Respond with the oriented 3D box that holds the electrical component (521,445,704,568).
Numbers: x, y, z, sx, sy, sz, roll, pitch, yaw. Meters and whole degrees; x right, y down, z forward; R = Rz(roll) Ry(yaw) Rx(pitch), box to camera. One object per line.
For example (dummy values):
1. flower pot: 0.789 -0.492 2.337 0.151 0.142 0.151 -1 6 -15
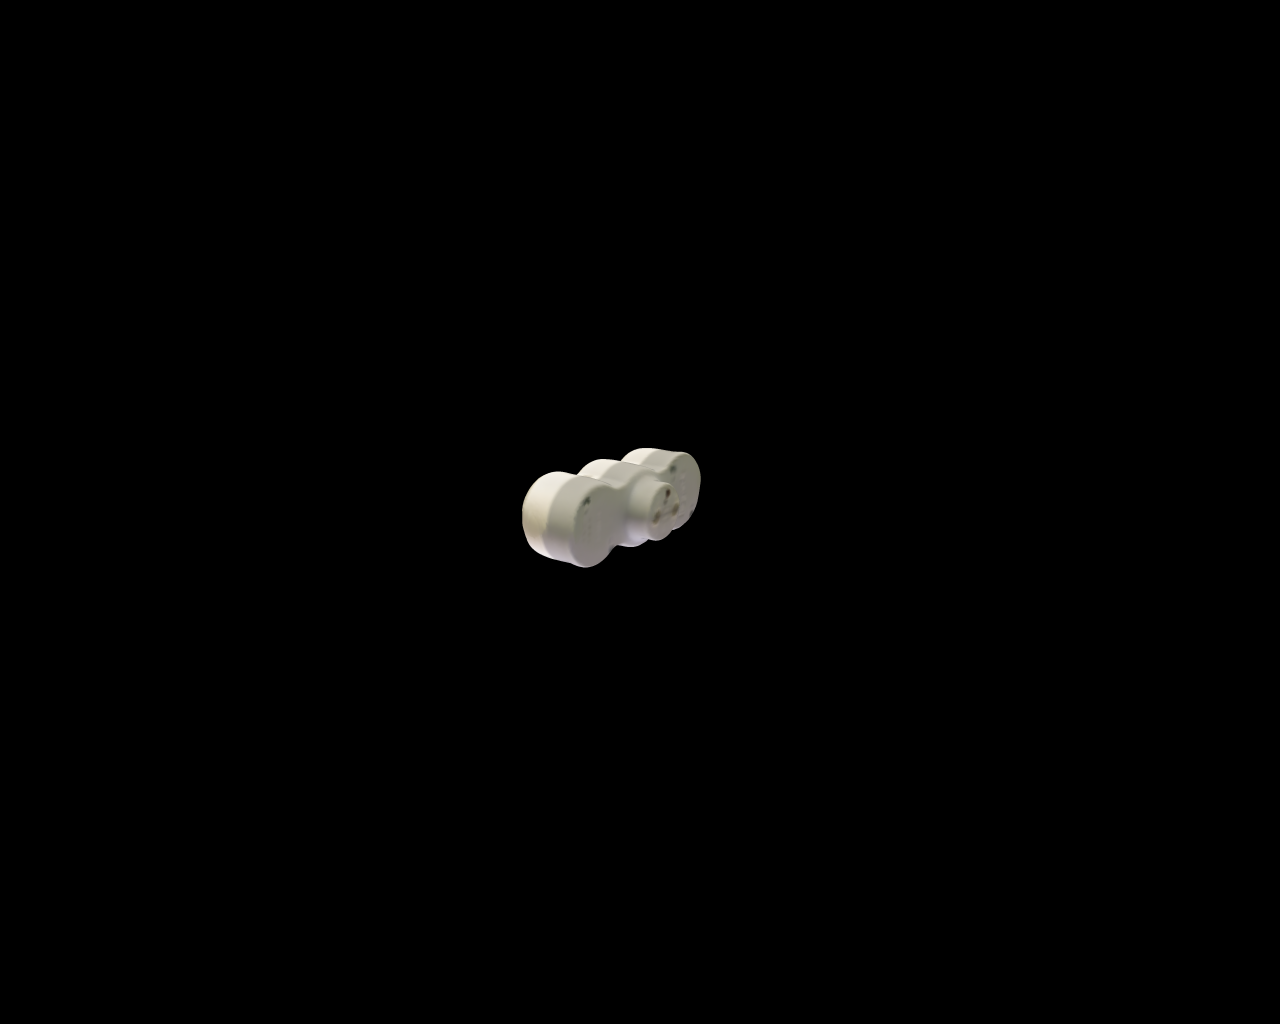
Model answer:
1. electrical component: 0.001 -0.003 0.650 0.074 0.052 0.138 11 19 34
